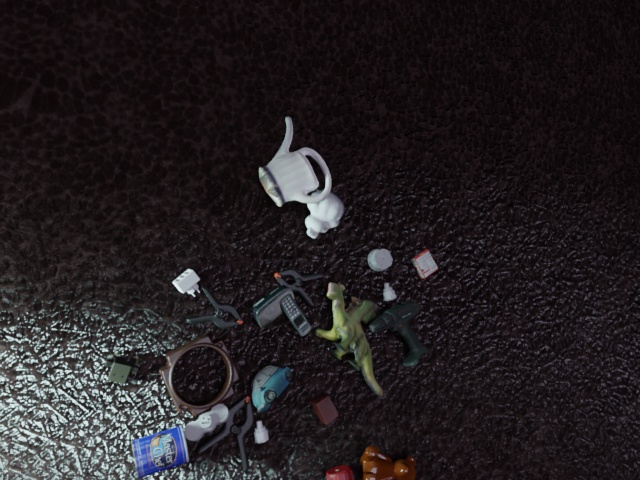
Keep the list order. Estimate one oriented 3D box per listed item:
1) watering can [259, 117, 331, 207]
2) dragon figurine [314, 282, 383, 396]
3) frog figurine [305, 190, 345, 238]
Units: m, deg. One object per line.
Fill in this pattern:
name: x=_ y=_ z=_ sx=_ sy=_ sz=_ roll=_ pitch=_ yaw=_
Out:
watering can: x=-0.107 y=-0.254 z=1.752 sx=0.225 sy=0.102 sz=0.352 roll=-26 pitch=68 yaw=-13
dragon figurine: x=0.137 y=0.309 z=1.752 sx=0.406 sy=0.121 sz=0.247 roll=50 pitch=59 yaw=-16
frog figurine: x=0.005 y=-0.089 z=1.760 sx=0.135 sy=0.122 sz=0.162 roll=51 pitch=54 yaw=-27
